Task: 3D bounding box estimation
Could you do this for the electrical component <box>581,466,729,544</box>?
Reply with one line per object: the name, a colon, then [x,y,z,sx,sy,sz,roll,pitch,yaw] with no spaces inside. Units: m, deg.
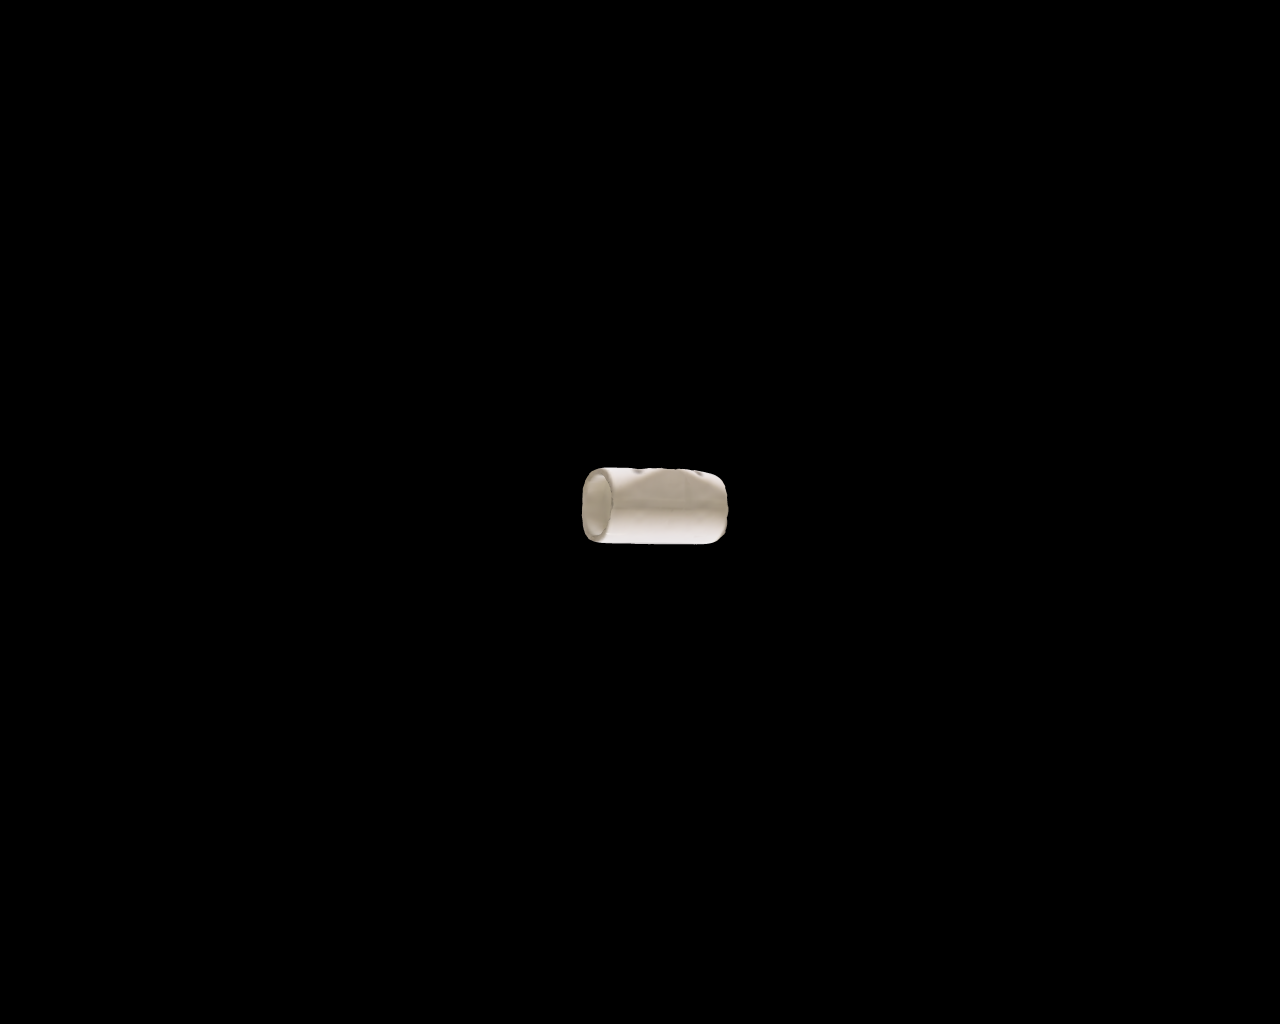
electrical component: [0.001,-0.003,0.650,0.077,0.044,0.079,2,-3,-27]
